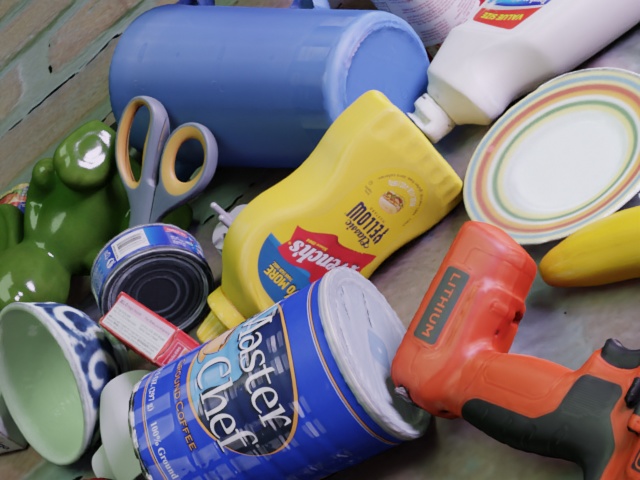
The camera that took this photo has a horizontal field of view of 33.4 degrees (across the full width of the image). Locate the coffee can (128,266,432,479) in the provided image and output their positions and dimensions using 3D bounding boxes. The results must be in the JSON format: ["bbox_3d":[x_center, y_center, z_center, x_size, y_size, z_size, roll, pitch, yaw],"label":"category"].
[{"bbox_3d":[-0.023,0.092,0.606,0.140,0.102,0.103,-30,39,21],"label":"coffee can"}]

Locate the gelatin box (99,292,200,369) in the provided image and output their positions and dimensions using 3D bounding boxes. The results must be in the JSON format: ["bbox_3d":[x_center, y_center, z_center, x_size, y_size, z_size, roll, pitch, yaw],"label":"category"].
[{"bbox_3d":[-0.100,0.077,0.721,0.089,0.073,0.030,21,72,51],"label":"gelatin box"}]

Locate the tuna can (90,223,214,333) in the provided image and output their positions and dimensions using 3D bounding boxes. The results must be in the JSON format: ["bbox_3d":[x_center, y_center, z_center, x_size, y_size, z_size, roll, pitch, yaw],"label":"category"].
[{"bbox_3d":[-0.120,0.032,0.772,0.086,0.086,0.034,-41,39,6],"label":"tuna can"}]

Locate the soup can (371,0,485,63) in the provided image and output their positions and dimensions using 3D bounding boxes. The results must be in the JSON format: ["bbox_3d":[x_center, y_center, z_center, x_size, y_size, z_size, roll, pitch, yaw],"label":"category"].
[{"bbox_3d":[0.075,-0.180,0.768,0.069,0.102,0.068,-26,40,25],"label":"soup can"}]

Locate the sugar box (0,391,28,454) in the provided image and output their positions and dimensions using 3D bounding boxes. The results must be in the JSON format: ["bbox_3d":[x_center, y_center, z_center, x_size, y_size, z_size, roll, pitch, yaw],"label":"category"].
[{"bbox_3d":[-0.302,0.137,0.884,0.177,0.048,0.093,-20,43,33],"label":"sugar box"}]

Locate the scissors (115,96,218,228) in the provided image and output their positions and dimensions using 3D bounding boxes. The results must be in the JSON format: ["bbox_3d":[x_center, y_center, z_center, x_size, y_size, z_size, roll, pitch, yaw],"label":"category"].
[{"bbox_3d":[-0.118,-0.005,0.792,0.096,0.016,0.202,4,97,29],"label":"scissors"}]

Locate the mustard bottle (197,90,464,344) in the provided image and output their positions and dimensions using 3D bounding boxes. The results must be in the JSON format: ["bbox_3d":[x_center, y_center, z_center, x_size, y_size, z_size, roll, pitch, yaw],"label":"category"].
[{"bbox_3d":[-0.004,0.001,0.679,0.191,0.096,0.058,-43,38,5],"label":"mustard bottle"}]

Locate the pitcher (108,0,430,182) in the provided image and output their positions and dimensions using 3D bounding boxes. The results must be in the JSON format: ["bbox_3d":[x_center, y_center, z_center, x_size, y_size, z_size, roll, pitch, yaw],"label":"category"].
[{"bbox_3d":[-0.037,-0.125,0.800,0.243,0.149,0.144,9,44,44],"label":"pitcher"}]

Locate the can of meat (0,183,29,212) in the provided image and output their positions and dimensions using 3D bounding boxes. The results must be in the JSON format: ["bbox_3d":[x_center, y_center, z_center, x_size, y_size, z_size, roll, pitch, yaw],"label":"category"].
[{"bbox_3d":[-0.292,0.004,0.992,0.102,0.057,0.084,-26,38,24],"label":"can of meat"}]

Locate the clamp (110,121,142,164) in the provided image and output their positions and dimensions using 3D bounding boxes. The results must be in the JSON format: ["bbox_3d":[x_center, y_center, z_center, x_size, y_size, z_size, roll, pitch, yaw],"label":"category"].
[{"bbox_3d":[-0.154,-0.100,0.970,0.171,0.039,0.120,-53,32,0],"label":"clamp"}]

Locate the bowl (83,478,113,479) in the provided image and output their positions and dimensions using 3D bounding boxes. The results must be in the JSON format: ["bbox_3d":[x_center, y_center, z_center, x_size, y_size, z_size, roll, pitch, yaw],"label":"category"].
[{"bbox_3d":[-0.146,0.227,0.638,0.162,0.055,0.162,-26,41,25],"label":"bowl"}]

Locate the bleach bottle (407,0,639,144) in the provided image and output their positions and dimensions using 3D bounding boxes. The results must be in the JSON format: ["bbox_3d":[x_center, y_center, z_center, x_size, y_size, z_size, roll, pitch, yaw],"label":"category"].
[{"bbox_3d":[0.162,-0.154,0.694,0.251,0.068,0.103,-42,35,9],"label":"bleach bottle"}]

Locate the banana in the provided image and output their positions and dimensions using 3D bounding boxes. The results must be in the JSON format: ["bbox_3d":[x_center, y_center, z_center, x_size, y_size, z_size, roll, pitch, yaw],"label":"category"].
[{"bbox_3d":[0.196,0.010,0.526,0.198,0.037,0.069,17,69,50],"label":"banana"}]

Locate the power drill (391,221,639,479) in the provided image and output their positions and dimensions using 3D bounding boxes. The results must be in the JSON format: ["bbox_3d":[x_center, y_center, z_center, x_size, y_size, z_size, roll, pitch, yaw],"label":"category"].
[{"bbox_3d":[0.131,0.051,0.510,0.188,0.057,0.184,25,85,52],"label":"power drill"}]
